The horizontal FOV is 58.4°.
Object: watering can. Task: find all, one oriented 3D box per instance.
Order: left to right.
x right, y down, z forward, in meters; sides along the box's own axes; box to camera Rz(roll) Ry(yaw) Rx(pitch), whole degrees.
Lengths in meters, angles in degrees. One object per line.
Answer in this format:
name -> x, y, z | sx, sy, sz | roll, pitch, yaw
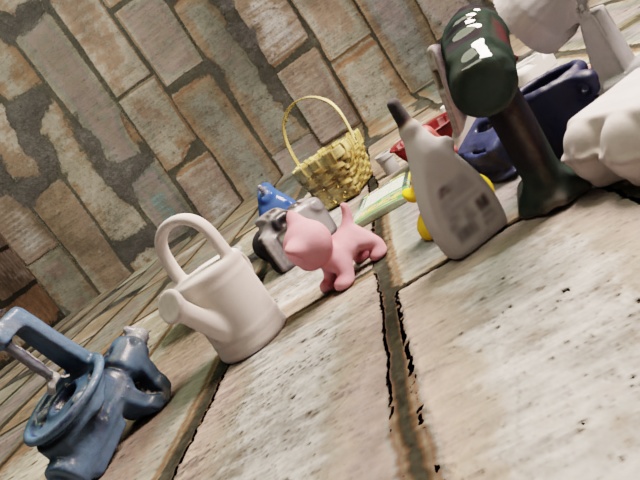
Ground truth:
watering can -> -0.137, 0.055, 0.724 | 0.101, 0.194, 0.173 | -33, 12, 6

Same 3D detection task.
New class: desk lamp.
desk lamp -> 0.361, -0.298, 0.748 | 0.202, 0.214, 0.118 | -21, 18, 48

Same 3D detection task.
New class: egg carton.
egg carton -> 0.297, -0.109, 0.513 | 0.150, 0.069, 0.107 | -36, 12, -11

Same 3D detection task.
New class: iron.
iron -> -0.091, -0.070, 1.243 | 0.118, 0.141, 0.258 | -34, 12, 1

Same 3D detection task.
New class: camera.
camera -> -0.067, -0.015, 1.054 | 0.143, 0.101, 0.136 | -40, 13, -26

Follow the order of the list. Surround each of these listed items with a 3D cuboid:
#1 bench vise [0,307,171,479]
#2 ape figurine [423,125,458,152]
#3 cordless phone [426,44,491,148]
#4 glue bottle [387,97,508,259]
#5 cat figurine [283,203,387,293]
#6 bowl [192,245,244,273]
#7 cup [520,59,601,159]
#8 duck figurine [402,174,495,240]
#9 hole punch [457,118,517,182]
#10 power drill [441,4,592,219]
bench vise -> -0.300, 0.157, 0.690 | 0.121, 0.220, 0.207 | -31, 12, 12
ape figurine -> 0.178, -0.136, 0.894 | 0.077, 0.092, 0.076 | -20, 18, 49
cordless phone -> 0.219, -0.218, 0.881 | 0.094, 0.185, 0.147 | -34, 12, -1
glue bottle -> 0.118, -0.069, 0.580 | 0.078, 0.173, 0.037 | -36, 12, -10
cat figurine -> 0.007, 0.003, 0.735 | 0.128, 0.118, 0.067 | -40, 13, -28
bowl -> -0.195, 0.086, 1.060 | 0.167, 0.075, 0.167 | -32, 12, 8
cup -> 0.276, -0.139, 0.631 | 0.092, 0.095, 0.117 | -36, 12, -11
duck figurine -> 0.146, -0.058, 0.679 | 0.104, 0.086, 0.078 | -27, 14, 31
hole punch -> 0.232, -0.136, 0.748 | 0.101, 0.091, 0.108 | -36, 12, -8
power drill -> 0.187, -0.136, 0.577 | 0.075, 0.208, 0.230 | -28, 13, 25
